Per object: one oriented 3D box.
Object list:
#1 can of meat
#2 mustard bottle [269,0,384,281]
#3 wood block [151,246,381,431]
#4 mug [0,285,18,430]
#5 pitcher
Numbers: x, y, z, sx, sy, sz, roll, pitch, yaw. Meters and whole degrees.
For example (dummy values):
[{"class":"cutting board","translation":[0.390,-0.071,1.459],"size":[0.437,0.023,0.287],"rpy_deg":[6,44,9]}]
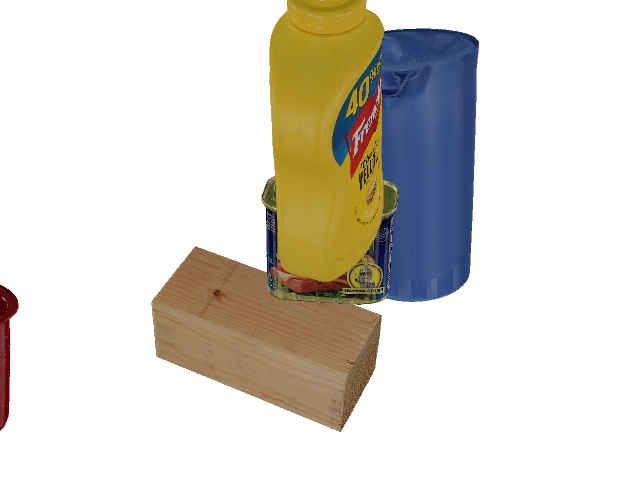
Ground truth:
[{"class":"can of meat","translation":[0.007,0.000,0.820],"size":[0.102,0.084,0.057],"rpy_deg":[4,31,6]},{"class":"mustard bottle","translation":[0.005,-0.073,0.596],"size":[0.058,0.192,0.096],"rpy_deg":[15,48,17]},{"class":"wood block","translation":[-0.053,0.095,1.057],"size":[0.206,0.090,0.090],"rpy_deg":[20,47,16]},{"class":"mug","translation":[-0.238,0.078,0.634],"size":[0.093,0.081,0.117],"rpy_deg":[20,24,36]},{"class":"pitcher","translation":[0.086,-0.075,1.009],"size":[0.149,0.243,0.145],"rpy_deg":[-19,28,-27]}]
